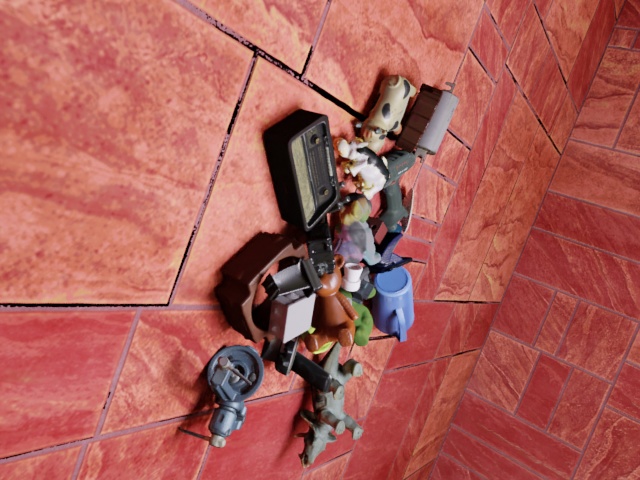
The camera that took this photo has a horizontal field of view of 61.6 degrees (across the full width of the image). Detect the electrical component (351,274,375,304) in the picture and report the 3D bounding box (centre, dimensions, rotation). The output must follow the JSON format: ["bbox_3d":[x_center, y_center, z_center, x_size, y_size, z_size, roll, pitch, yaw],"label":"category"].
[{"bbox_3d":[0.099,0.117,1.394,0.047,0.075,0.119,-62,-174,16],"label":"electrical component"}]

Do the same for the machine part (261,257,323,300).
[{"bbox_3d":[-0.053,0.082,1.078,0.139,0.039,0.084,-11,82,-44],"label":"machine part"}]

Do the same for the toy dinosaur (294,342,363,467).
[{"bbox_3d":[0.023,0.427,1.508,0.131,0.192,0.404,3,94,-42],"label":"toy dinosaur"}]

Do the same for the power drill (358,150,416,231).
[{"bbox_3d":[0.175,-0.128,1.436,0.232,0.086,0.207,-43,134,-37],"label":"power drill"}]

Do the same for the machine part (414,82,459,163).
[{"bbox_3d":[0.324,-0.329,1.512,0.079,0.079,0.243,24,90,-58],"label":"machine part"}]

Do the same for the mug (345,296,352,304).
[{"bbox_3d":[0.009,0.173,1.346,0.109,0.107,0.080,-54,147,-17],"label":"mug"}]

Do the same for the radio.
[{"bbox_3d":[-0.031,-0.145,1.110,0.131,0.073,0.229,-44,142,-32],"label":"radio"}]

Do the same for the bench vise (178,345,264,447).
[{"bbox_3d":[-0.192,0.305,1.106,0.223,0.129,0.240,-59,166,-26],"label":"bench vise"}]

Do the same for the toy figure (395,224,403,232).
[{"bbox_3d":[0.183,0.018,1.552,0.154,0.058,0.064,-58,142,-4],"label":"toy figure"}]

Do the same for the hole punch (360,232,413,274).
[{"bbox_3d":[0.170,0.036,1.451,0.116,0.142,0.092,-23,103,-26],"label":"hole punch"}]

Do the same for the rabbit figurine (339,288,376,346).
[{"bbox_3d":[0.090,0.183,1.474,0.159,0.121,0.170,-46,128,-35],"label":"rabbit figurine"}]

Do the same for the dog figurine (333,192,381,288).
[{"bbox_3d":[0.065,-0.011,1.317,0.191,0.109,0.218,-43,138,-28],"label":"dog figurine"}]

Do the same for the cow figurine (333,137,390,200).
[{"bbox_3d":[0.100,-0.183,1.242,0.098,0.068,0.167,-37,126,-1],"label":"cow figurine"}]

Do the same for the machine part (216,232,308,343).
[{"bbox_3d":[-0.114,0.099,1.139,0.201,0.087,0.200,-44,142,-29],"label":"machine part"}]

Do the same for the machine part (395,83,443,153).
[{"bbox_3d":[0.248,-0.308,1.373,0.179,0.056,0.179,22,94,-89],"label":"machine part"}]

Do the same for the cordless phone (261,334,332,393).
[{"bbox_3d":[-0.039,0.264,1.264,0.088,0.184,0.146,1,110,-51],"label":"cordless phone"}]

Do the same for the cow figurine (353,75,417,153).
[{"bbox_3d":[0.152,-0.297,1.274,0.127,0.086,0.194,15,100,-64],"label":"cow figurine"}]

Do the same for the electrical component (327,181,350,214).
[{"bbox_3d":[0.026,-0.096,1.237,0.021,0.094,0.063,-11,82,-50],"label":"electrical component"}]

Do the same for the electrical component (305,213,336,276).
[{"bbox_3d":[-0.002,-0.004,1.205,0.134,0.058,0.114,-97,179,-45],"label":"electrical component"}]

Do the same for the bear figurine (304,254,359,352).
[{"bbox_3d":[0.017,0.139,1.228,0.132,0.120,0.195,-29,108,-71],"label":"bear figurine"}]
